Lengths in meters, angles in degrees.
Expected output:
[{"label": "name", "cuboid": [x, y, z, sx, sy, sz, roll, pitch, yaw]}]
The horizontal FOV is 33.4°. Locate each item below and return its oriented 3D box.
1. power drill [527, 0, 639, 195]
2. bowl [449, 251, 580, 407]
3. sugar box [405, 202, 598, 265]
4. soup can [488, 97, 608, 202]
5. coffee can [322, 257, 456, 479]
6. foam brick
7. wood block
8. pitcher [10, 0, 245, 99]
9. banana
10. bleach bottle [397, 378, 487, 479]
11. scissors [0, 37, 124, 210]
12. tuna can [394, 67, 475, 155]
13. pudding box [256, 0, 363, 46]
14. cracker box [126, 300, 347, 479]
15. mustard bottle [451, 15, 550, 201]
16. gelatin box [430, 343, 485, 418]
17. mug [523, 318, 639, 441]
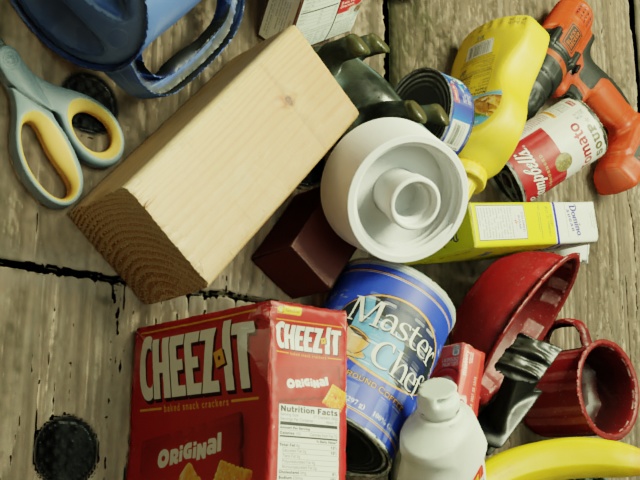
[{"label": "power drill", "cuboid": [0.275, -0.138, 1.120, 0.187, 0.057, 0.184, 49, 56, -21]}, {"label": "bowl", "cuboid": [0.163, 0.067, 0.945, 0.055, 0.162, 0.161, 34, 47, 23]}, {"label": "sugar box", "cuboid": [0.164, -0.006, 0.972, 0.175, 0.094, 0.048, 1, 80, -39]}, {"label": "soup can", "cuboid": [0.214, -0.084, 1.023, 0.102, 0.068, 0.068, -32, 102, -10]}, {"label": "coffee can", "cuboid": [0.034, 0.099, 0.832, 0.102, 0.103, 0.140, 44, 56, -24]}, {"label": "foam brick", "cuboid": [-0.006, 0.001, 0.855, 0.051, 0.053, 0.078, 48, 54, -21]}, {"label": "wood block", "cuboid": [-0.073, -0.057, 0.790, 0.090, 0.090, 0.205, 52, 53, -17]}, {"label": "pitcher", "cuboid": [-0.106, -0.227, 0.786, 0.145, 0.149, 0.242, 35, 50, 9]}, {"label": "banana", "cuboid": [0.195, 0.208, 0.941, 0.197, 0.070, 0.037, -16, 134, -13]}, {"label": "bleach bottle", "cuboid": [0.088, 0.222, 0.806, 0.102, 0.068, 0.251, -33, 127, -45]}, {"label": "scissors", "cuboid": [-0.200, -0.121, 0.748, 0.096, 0.016, 0.202, -21, 93, -43]}, {"label": "tuna can", "cuboid": [0.095, -0.107, 0.944, 0.033, 0.086, 0.086, 14, 71, -39]}, {"label": "pudding box", "cuboid": [0.002, -0.213, 0.876, 0.039, 0.114, 0.089, 42, 46, 21]}, {"label": "cracker box", "cuboid": [-0.061, 0.156, 0.699, 0.072, 0.165, 0.213, 12, 72, -39]}, {"label": "mustard bottle", "cuboid": [0.149, -0.114, 0.983, 0.058, 0.096, 0.191, 37, 58, -29]}, {"label": "gelatin box", "cuboid": [0.092, 0.128, 0.882, 0.030, 0.089, 0.073, 27, 64, -31]}, {"label": "mug", "cuboid": [0.237, 0.132, 1.007, 0.093, 0.082, 0.117, -8, 85, -41]}]
